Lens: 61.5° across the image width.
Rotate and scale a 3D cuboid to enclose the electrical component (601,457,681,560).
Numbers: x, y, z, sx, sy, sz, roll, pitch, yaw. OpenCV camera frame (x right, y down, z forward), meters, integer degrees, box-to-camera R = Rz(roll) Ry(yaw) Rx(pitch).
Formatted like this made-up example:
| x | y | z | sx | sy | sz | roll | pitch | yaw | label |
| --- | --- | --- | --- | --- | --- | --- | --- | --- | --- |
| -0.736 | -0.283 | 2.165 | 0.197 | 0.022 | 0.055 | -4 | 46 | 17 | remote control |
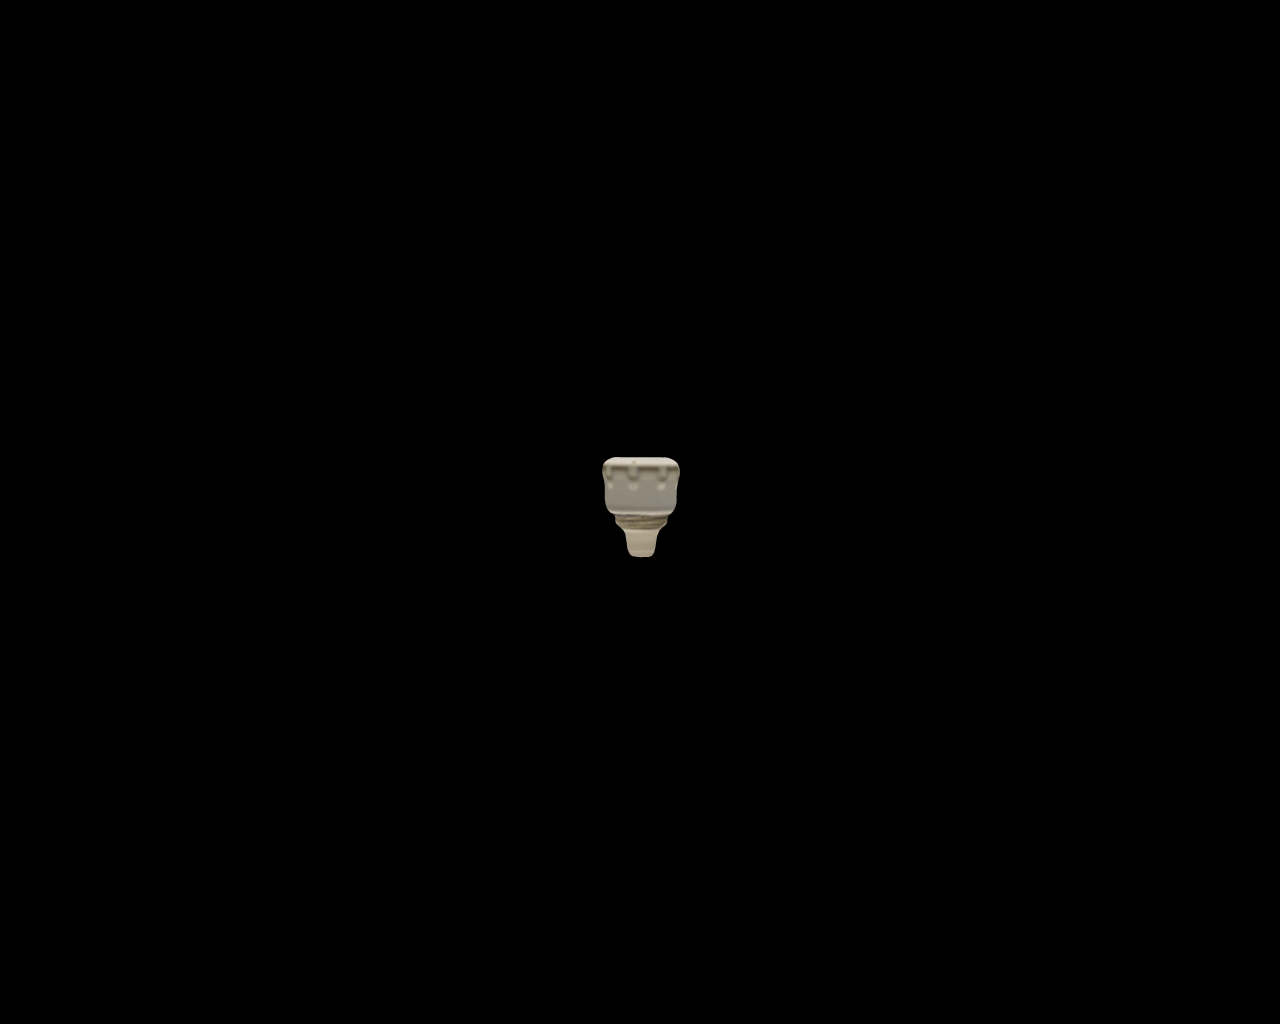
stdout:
| x | y | z | sx | sy | sz | roll | pitch | yaw | label |
| --- | --- | --- | --- | --- | --- | --- | --- | --- | --- |
| 0.001 | -0.003 | 0.650 | 0.048 | 0.062 | 0.048 | 0 | 3 | 0 | electrical component |
